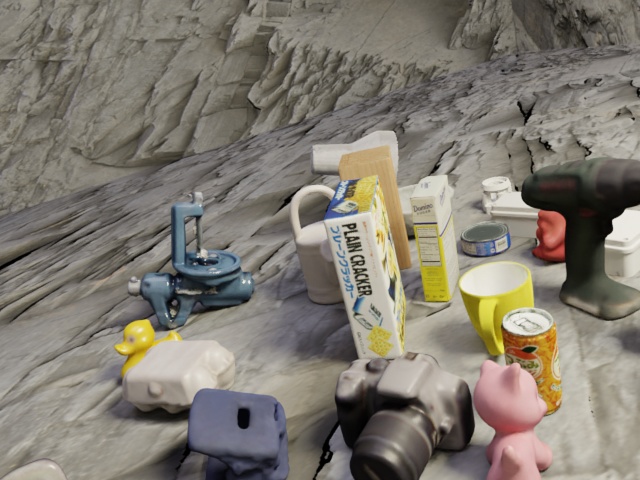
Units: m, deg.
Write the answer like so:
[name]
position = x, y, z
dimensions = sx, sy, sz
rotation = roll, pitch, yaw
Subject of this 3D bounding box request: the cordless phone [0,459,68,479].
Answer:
[cordless phone]
position = -0.168, 0.245, 0.470
dimensions = 0.148, 0.185, 0.093
rotation = -24, 23, -24

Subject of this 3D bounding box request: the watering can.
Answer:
[watering can]
position = 0.011, 0.003, 0.957
dimensions = 0.101, 0.194, 0.172
rotation = -25, 23, -26

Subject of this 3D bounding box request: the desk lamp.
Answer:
[desk lamp]
position = 0.071, -0.105, 1.164
dimensions = 0.203, 0.214, 0.118
rotation = -15, 21, -1

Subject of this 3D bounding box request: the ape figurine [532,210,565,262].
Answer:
[ape figurine]
position = 0.367, -0.013, 0.905
dimensions = 0.075, 0.092, 0.078
rotation = 0, 25, 33

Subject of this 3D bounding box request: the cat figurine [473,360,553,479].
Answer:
[cat figurine]
position = 0.175, 0.171, 0.527
dimensions = 0.067, 0.118, 0.128
rotation = -6, 22, 21

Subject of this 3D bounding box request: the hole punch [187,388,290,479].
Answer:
[hole punch]
position = -0.088, 0.212, 0.635
dimensions = 0.101, 0.091, 0.108
rotation = -15, 21, -1

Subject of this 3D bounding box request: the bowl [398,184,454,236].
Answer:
[bowl]
position = 0.190, -0.054, 1.151
dimensions = 0.167, 0.075, 0.167
rotation = -13, 21, 5

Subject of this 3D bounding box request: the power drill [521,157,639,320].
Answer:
[power drill]
position = 0.360, -0.011, 0.738
dimensions = 0.076, 0.209, 0.229
rotation = -22, 22, -19

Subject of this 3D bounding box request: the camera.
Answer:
[camera]
position = 0.070, 0.184, 0.587
dimensions = 0.142, 0.101, 0.137
rotation = 0, 25, 33

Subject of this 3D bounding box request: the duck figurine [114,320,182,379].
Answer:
[duck figurine]
position = -0.267, 0.163, 0.886
dimensions = 0.105, 0.086, 0.077
rotation = -27, 24, -30

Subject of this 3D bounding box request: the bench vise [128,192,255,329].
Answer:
[bench vise]
position = -0.235, 0.038, 0.995
dimensions = 0.208, 0.220, 0.121
rotation = -23, 23, -22

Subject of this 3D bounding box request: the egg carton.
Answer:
[egg carton]
position = -0.195, 0.190, 0.792
dimensions = 0.150, 0.069, 0.107
rotation = -5, 23, 23
